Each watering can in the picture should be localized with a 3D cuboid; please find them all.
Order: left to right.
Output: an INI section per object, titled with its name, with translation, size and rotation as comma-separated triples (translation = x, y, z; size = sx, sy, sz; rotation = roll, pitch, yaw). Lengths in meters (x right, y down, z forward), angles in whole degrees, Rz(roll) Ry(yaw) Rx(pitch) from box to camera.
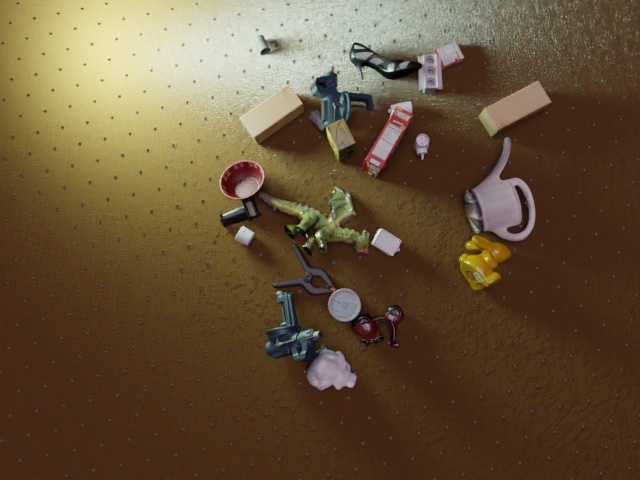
[watering can]
translation = 0.589, -0.158, 1.727
size = 0.224, 0.103, 0.350
rotation = -14, 83, 1

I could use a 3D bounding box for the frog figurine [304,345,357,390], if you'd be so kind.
[frog figurine]
translation = 0.038, 0.430, 1.665
size = 0.160, 0.120, 0.139
rotation = 34, 66, 17

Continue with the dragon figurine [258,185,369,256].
[dragon figurine]
translation = 0.005, -0.089, 1.763
size = 0.246, 0.120, 0.412
rotation = -41, 80, -21
